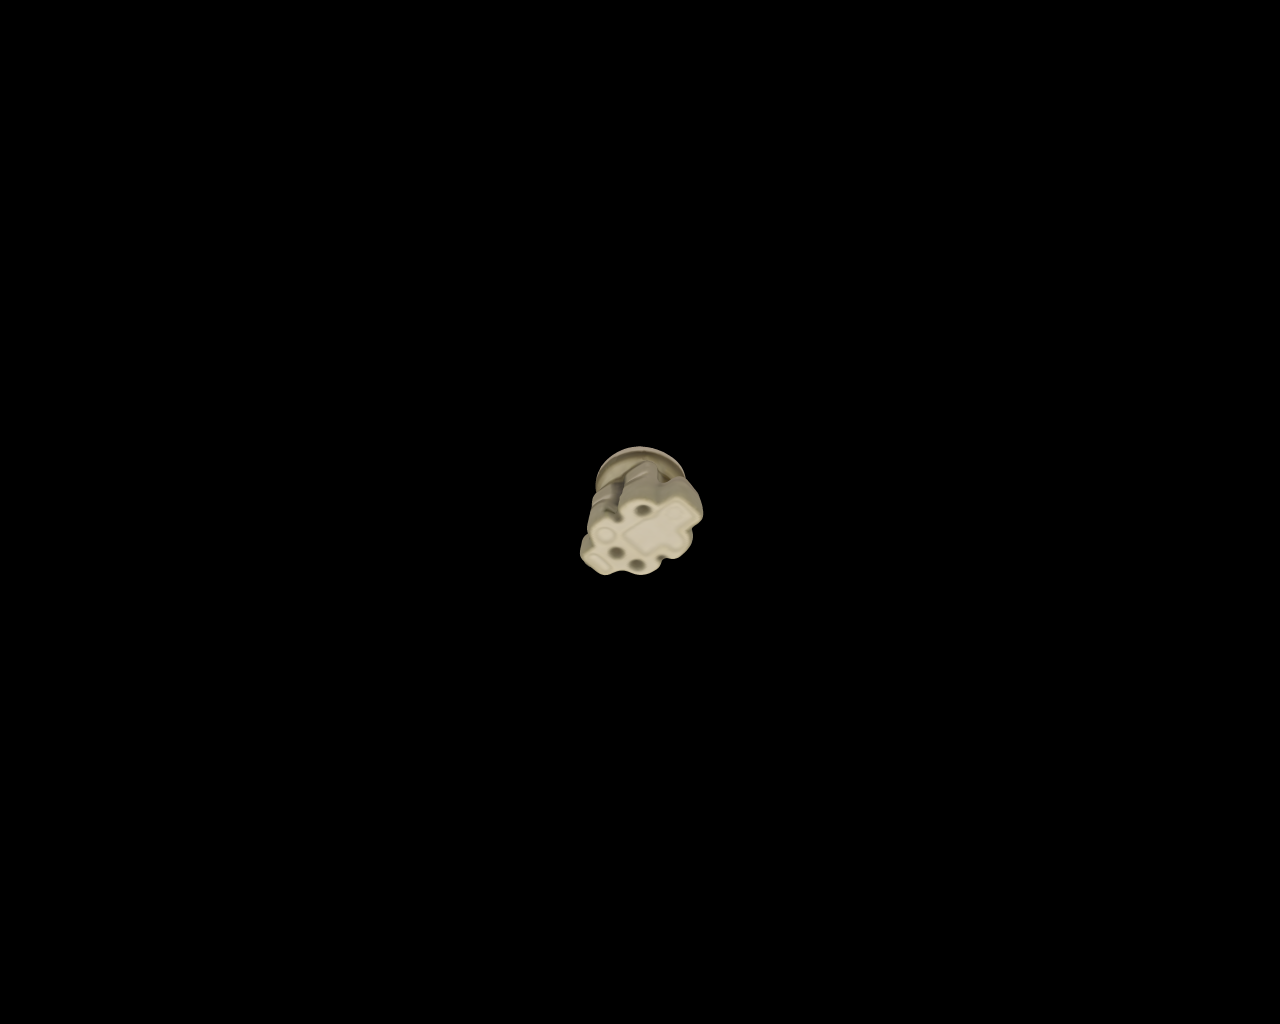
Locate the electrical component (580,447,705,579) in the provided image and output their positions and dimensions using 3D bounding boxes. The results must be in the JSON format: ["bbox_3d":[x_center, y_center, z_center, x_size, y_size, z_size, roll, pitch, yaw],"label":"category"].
[{"bbox_3d":[0.001,-0.003,0.650,0.078,0.057,0.058,-33,-58,24],"label":"electrical component"}]
